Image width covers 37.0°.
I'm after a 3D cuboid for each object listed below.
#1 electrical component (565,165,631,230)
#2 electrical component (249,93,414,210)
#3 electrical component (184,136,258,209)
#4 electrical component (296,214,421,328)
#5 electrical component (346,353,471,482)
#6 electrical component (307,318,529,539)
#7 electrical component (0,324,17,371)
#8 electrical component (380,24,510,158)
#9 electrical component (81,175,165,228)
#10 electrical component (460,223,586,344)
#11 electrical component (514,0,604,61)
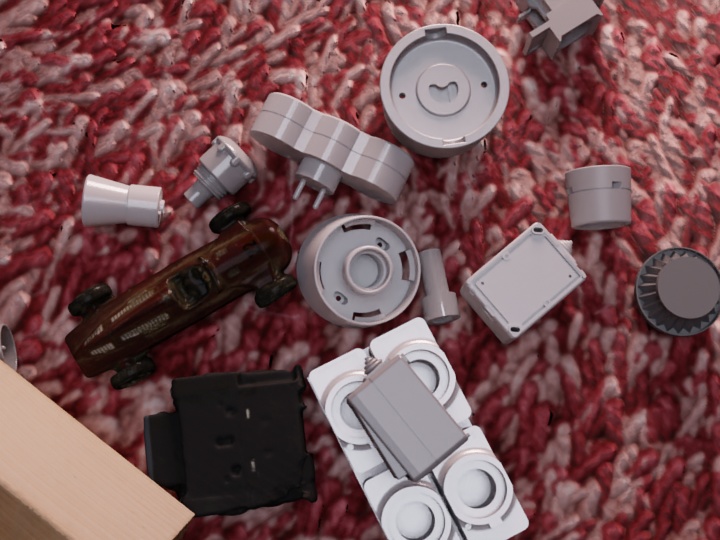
[{"bbox_3d":[0.203,-0.060,0.912,0.055,0.055,0.047,-2,84,-2],"label":"electrical component"},{"bbox_3d":[-0.031,-0.088,0.911,0.138,0.052,0.073,25,81,3],"label":"electrical component"},{"bbox_3d":[-0.121,-0.079,0.912,0.062,0.048,0.048,-44,84,-1],"label":"electrical component"},{"bbox_3d":[0.000,0.000,0.903,0.099,0.064,0.099,0,89,-12],"label":"electrical component"},{"bbox_3d":[0.027,0.109,0.811,0.061,0.061,0.096,-39,83,-7],"label":"electrical component"},{"bbox_3d":[0.045,0.145,0.869,0.105,0.060,0.186,-27,82,-6],"label":"electrical component"},{"bbox_3d":[-0.329,0.055,0.883,0.077,0.044,0.079,-11,81,-3],"label":"electrical component"},{"bbox_3d":[0.069,-0.148,0.919,0.108,0.060,0.108,0,80,-1],"label":"electrical component"},{"bbox_3d":[-0.198,-0.055,0.908,0.065,0.044,0.044,5,80,-5],"label":"electrical component"},{"bbox_3d":[0.138,0.008,0.894,0.096,0.061,0.061,-39,83,-7],"label":"electrical component"},{"bbox_3d":[0.173,-0.228,0.945,0.081,0.042,0.063,-32,81,-7],"label":"electrical component"}]
